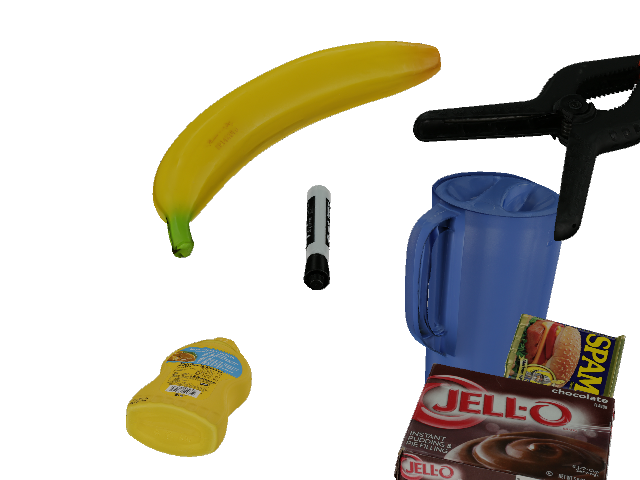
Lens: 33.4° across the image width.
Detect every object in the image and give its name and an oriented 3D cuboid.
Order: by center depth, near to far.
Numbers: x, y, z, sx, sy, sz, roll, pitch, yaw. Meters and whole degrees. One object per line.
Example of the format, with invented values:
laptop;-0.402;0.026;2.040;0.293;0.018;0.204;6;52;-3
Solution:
banana;-0.022;-0.062;0.579;0.197;0.070;0.037;-39;-24;-23
pudding box;0.108;0.117;0.611;0.113;0.039;0.090;11;30;14
marker;-0.002;-0.003;0.805;0.020;0.020;0.121;0;34;1
clamp;0.202;-0.086;0.839;0.209;0.036;0.165;-26;51;-19
can of meat;0.188;0.110;0.843;0.084;0.057;0.102;14;40;15
pitcher;0.159;0.062;1.068;0.149;0.243;0.145;6;22;7
mustard bottle;-0.124;0.150;1.110;0.096;0.058;0.191;9;22;10
